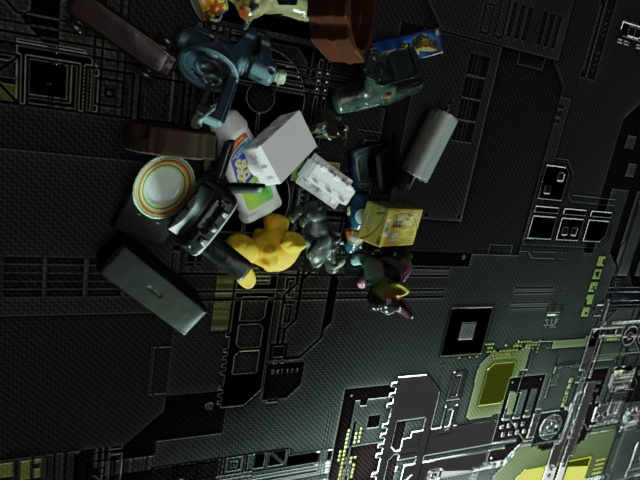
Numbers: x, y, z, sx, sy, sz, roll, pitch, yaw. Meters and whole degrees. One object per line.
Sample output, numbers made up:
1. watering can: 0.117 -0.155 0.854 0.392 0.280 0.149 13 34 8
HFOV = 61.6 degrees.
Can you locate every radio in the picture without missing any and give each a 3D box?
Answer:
1. radio: -0.343 0.083 1.092 0.073 0.131 0.229 -45 120 -5

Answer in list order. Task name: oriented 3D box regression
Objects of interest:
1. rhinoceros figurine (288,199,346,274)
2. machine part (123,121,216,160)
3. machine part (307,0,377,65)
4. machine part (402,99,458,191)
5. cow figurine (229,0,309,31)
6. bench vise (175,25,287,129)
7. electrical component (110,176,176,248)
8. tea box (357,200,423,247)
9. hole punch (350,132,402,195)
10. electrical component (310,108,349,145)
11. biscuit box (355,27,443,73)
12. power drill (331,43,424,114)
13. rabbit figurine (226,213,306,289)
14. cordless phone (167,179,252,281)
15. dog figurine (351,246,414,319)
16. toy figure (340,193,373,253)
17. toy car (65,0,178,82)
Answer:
1. rhinoceros figurine: -0.003 -0.004 1.264 0.112 0.073 0.190 -30 116 -26
2. machine part: -0.281 -0.189 1.010 0.179 0.179 0.056 2 104 -26
3. machine part: 0.046 -0.462 1.050 0.087 0.201 0.200 8 92 17
4. machine part: 0.264 -0.230 1.306 0.079 0.079 0.243 22 96 -30
5. cow figurine: -0.091 -0.465 1.031 0.195 0.085 0.127 -1 75 -28
6. bench vise: -0.180 -0.301 1.021 0.223 0.129 0.240 24 62 -22
7. electrical component: -0.342 -0.066 1.085 0.115 0.058 0.134 27 95 -32
8. tea box: 0.171 -0.040 1.295 0.169 0.068 0.098 0 109 -54
9. hole punch: 0.135 -0.173 1.269 0.116 0.092 0.142 -33 120 -47
10. electrical component: 0.022 -0.248 1.176 0.102 0.045 0.078 6 82 -51
11. biscuit box: 0.175 -0.426 1.205 0.203 0.063 0.059 -21 113 -19
12. power drill: 0.144 -0.342 1.146 0.232 0.207 0.086 -17 94 -9
13. rabbit figurine: -0.144 0.020 1.169 0.173 0.122 0.162 -3 141 -51
14. cordless phone: -0.192 -0.016 1.057 0.184 0.089 0.146 38 92 -9
15. dog figurine: 0.178 0.100 1.297 0.191 0.219 0.108 -20 118 -18
16. toy figure: 0.090 -0.037 1.302 0.064 0.058 0.154 15 105 14
17. toy car: -0.353 -0.369 0.967 0.202 0.053 0.089 32 99 -19
